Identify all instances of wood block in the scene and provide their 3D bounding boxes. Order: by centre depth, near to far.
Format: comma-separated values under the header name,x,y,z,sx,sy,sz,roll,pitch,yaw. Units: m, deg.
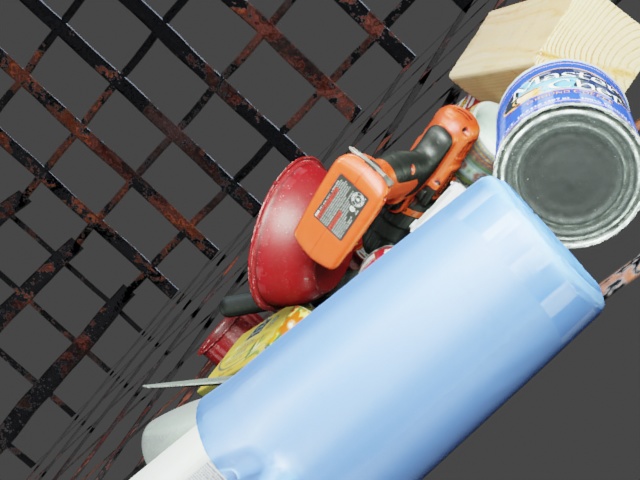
name,x,y,z,sx,sy,sz,roll,pitch,yaw
wood block,0.218,-0.174,1.037,0.090,0.090,0.206,-57,15,-3

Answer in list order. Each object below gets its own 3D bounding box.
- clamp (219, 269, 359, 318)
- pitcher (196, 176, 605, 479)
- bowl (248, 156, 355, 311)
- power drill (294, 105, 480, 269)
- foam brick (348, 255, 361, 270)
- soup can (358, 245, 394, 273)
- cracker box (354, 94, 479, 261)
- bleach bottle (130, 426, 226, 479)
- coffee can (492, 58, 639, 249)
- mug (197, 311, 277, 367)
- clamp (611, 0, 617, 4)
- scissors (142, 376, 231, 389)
name,x,y,z,sx,sy,sz,roll,pitch,yaw
clamp,0.009,0.056,1.194,0.164,0.036,0.210,-5,-7,-41
pitcher,0.052,0.075,0.671,0.243,0.144,0.149,-42,40,11
bowl,-0.007,0.001,1.055,0.161,0.055,0.162,-45,-35,-46
power drill,0.056,-0.035,0.988,0.187,0.057,0.185,-28,-27,-53
foam brick,0.046,0.019,1.267,0.053,0.051,0.078,-48,7,-11
soup can,0.067,0.048,0.929,0.068,0.068,0.102,-46,8,9
cracker box,0.132,-0.075,1.198,0.213,0.072,0.164,-51,8,-33
bleach bottle,-0.045,0.171,0.871,0.251,0.102,0.068,-39,22,11
coffee can,0.177,-0.066,0.768,0.103,0.103,0.140,-44,8,22
mug,-0.085,0.126,1.328,0.117,0.081,0.093,-52,8,-32
clamp,0.293,-0.224,1.177,0.120,0.039,0.171,-61,6,26
scissors,-0.043,0.124,0.911,0.201,0.016,0.096,-8,17,-19
